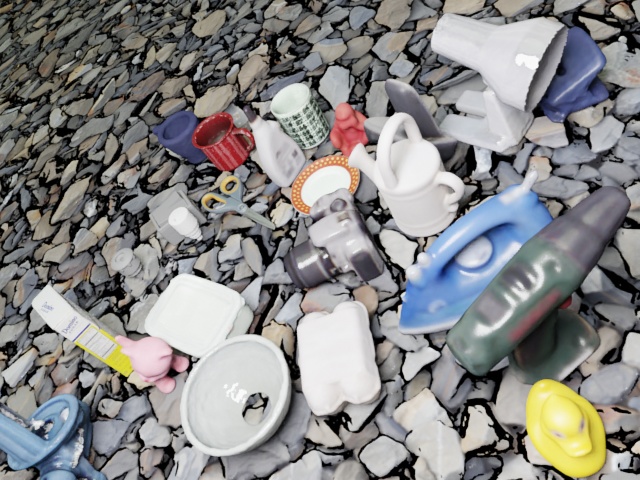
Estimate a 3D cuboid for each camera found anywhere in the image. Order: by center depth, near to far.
[{"bbox_3d":[0.008,0.003,0.872,0.136,0.101,0.143,-27,48,8],"label":"camera"}]

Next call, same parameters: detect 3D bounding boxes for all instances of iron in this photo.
[{"bbox_3d":[0.190,0.020,0.733,0.258,0.142,0.118,-35,48,1],"label":"iron"}]

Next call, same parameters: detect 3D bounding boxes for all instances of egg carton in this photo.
[{"bbox_3d":[0.024,0.157,0.770,0.107,0.070,0.150,-21,49,14],"label":"egg carton"}]

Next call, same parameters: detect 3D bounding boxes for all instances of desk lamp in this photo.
[{"bbox_3d":[0.253,-0.231,0.836,0.202,0.214,0.118,24,70,38],"label":"desk lamp"}]

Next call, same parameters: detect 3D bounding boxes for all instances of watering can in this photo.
[{"bbox_3d":[0.120,-0.097,0.822,0.172,0.195,0.101,-4,55,26],"label":"watering can"}]

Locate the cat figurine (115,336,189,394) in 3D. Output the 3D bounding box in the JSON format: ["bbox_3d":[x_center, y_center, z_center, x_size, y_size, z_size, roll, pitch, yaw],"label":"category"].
[{"bbox_3d":[-0.265,0.178,0.878,0.127,0.118,0.067,18,67,37],"label":"cat figurine"}]

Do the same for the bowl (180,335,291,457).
[{"bbox_3d":[-0.103,0.220,0.789,0.167,0.075,0.167,-14,51,19],"label":"bowl"}]

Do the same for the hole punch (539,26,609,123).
[{"bbox_3d":[0.372,-0.251,0.869,0.101,0.091,0.108,-23,49,12],"label":"hole punch"}]

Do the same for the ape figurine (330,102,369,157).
[{"bbox_3d":[0.051,-0.202,1.006,0.077,0.092,0.076,-3,56,27],"label":"ape figurine"}]

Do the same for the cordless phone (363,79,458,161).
[{"bbox_3d":[0.125,-0.194,0.896,0.147,0.186,0.094,28,73,40],"label":"cordless phone"}]

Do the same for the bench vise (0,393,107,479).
[{"bbox_3d":[-0.387,0.284,0.796,0.121,0.220,0.206,-45,48,-8],"label":"bench vise"}]

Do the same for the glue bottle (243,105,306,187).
[{"bbox_3d":[-0.087,-0.172,1.003,0.037,0.174,0.078,18,67,37],"label":"glue bottle"}]

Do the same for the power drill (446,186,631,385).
[{"bbox_3d":[0.244,0.071,0.620,0.230,0.209,0.075,-41,48,-4],"label":"power drill"}]

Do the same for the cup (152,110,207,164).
[{"bbox_3d":[-0.283,-0.204,1.186,0.117,0.095,0.092,3,59,30],"label":"cup"}]

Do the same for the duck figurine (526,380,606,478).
[{"bbox_3d":[0.257,0.191,0.608,0.077,0.086,0.104,-26,48,10],"label":"duck figurine"}]
